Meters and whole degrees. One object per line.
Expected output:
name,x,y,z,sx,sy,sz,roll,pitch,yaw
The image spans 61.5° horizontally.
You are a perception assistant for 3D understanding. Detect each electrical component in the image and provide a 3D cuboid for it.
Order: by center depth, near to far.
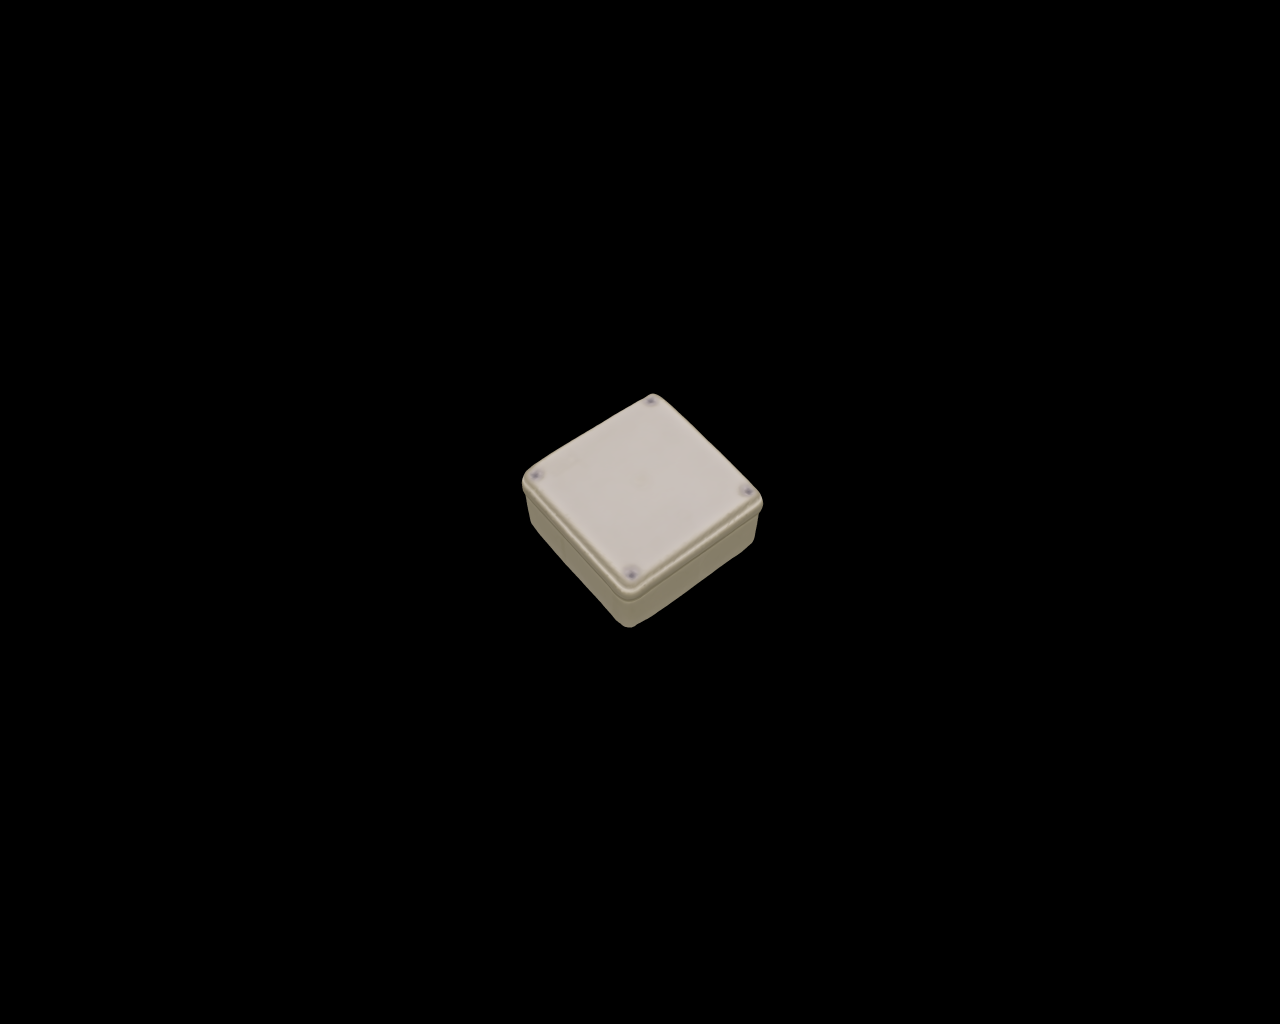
electrical component,0.001,-0.003,0.650,0.109,0.109,0.056,-33,-28,-20
